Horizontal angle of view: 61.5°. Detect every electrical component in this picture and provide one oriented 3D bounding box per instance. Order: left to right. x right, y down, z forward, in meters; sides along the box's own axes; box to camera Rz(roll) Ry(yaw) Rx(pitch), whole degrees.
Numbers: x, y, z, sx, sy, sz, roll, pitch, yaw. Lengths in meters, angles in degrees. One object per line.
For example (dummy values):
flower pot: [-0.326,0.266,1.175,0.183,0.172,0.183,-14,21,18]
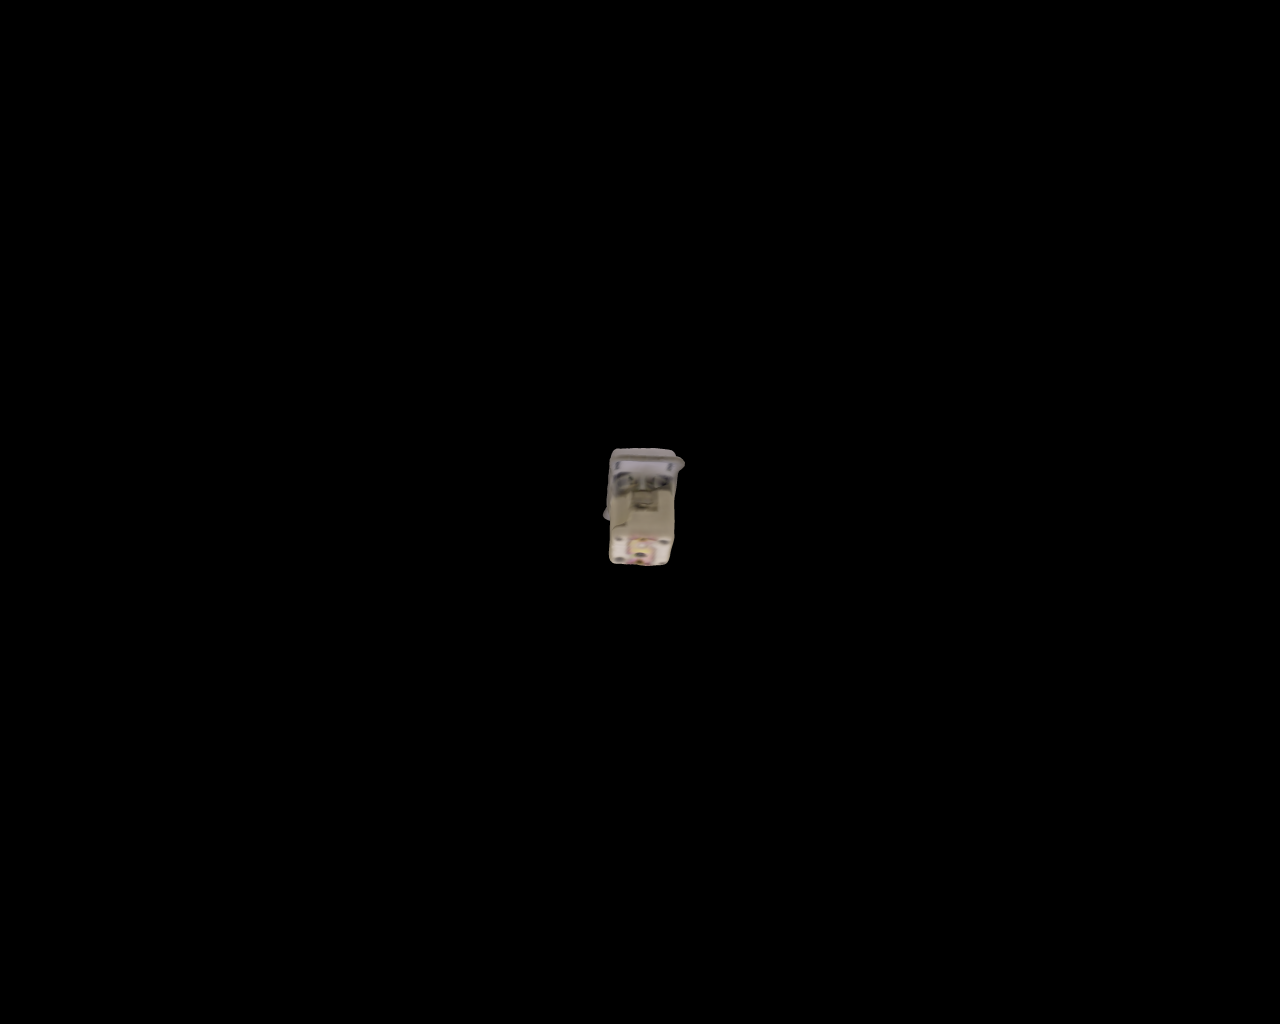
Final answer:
electrical component: [0.001,-0.003,0.650,0.042,0.064,0.081,2,-27,-3]
